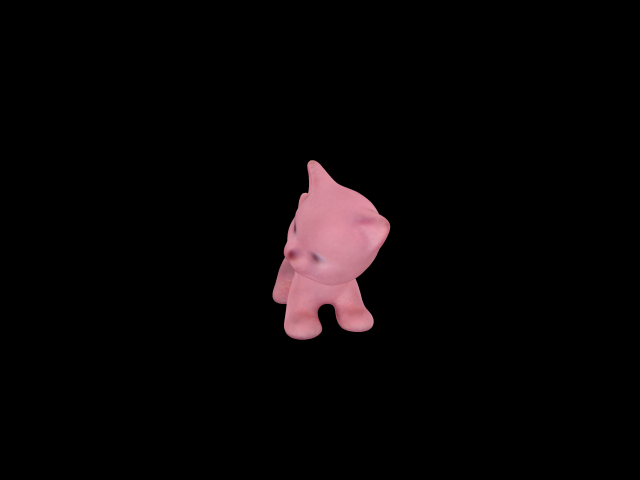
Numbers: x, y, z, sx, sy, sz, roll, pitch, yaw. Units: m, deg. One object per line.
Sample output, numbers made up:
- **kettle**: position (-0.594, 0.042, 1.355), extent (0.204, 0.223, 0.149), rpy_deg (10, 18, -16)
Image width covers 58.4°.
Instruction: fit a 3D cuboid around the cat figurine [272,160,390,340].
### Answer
- **cat figurine**: position (0.004, 0.001, 0.400), extent (0.067, 0.118, 0.127), rpy_deg (-4, 15, -13)
